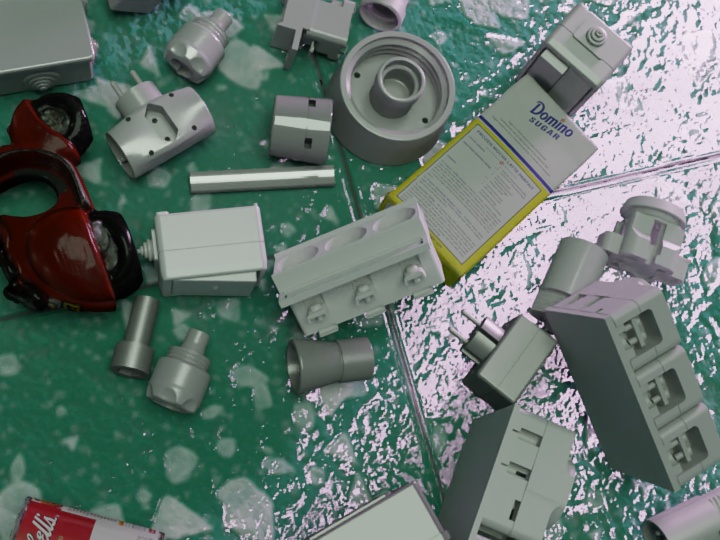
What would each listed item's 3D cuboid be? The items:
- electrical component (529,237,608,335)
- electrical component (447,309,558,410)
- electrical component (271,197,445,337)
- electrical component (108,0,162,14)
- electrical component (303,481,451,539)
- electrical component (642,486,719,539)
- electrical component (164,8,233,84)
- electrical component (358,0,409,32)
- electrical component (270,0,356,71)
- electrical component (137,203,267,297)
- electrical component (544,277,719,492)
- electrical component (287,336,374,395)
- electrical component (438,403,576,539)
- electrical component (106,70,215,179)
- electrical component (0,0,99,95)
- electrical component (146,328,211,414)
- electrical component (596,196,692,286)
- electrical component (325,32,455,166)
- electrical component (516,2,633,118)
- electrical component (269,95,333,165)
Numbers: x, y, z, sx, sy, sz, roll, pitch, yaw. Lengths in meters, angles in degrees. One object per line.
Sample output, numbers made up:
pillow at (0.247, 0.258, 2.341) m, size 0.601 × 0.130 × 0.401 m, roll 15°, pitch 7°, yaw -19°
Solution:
electrical component at (0.174, 0.018, 0.904) m, size 0.043 × 0.043 × 0.081 m, roll 28°, pitch 72°, yaw -4°
electrical component at (0.107, 0.064, 0.876) m, size 0.077 × 0.047 × 0.065 m, roll 39°, pitch 72°, yaw 0°
electrical component at (0.000, 0.000, 0.841) m, size 0.121 × 0.078 × 0.063 m, roll -22°, pitch 112°, yaw 8°
electrical component at (-0.166, -0.250, 0.896) m, size 0.077 × 0.066 × 0.047 m, roll -7°, pitch 76°, yaw -43°
electrical component at (-0.001, 0.207, 0.786) m, size 0.109 × 0.108 × 0.056 m, roll -27°, pitch 80°, yaw -17°
electrical component at (0.276, 0.208, 0.876) m, size 0.081 × 0.043 × 0.043 m, roll -20°, pitch 81°, yaw -16°
electrical component at (-0.130, -0.190, 0.895) m, size 0.043 × 0.043 × 0.062 m, roll 34°, pitch 71°, yaw -1°
electrical component at (0.025, -0.239, 0.942) m, size 0.040 × 0.040 × 0.046 m, roll 24°, pitch 67°, yaw -5°
electrical component at (-0.039, -0.212, 0.920) m, size 0.064 × 0.042 × 0.081 m, roll 15°, pitch 74°, yaw -9°
electrical component at (-0.124, -0.010, 0.840) m, size 0.096 × 0.061 × 0.061 m, roll -6°, pitch 77°, yaw -13°
electrical component at (0.220, 0.087, 0.850) m, size 0.062 × 0.089 × 0.150 m, roll -28°, pitch 102°, yaw -17°
electrical component at (-0.021, 0.073, 0.852) m, size 0.065 × 0.044 × 0.044 m, roll -5°, pitch 77°, yaw -18°
electrical component at (0.097, 0.204, 0.807) m, size 0.060 × 0.105 × 0.186 m, roll 24°, pitch 72°, yaw -5°
electrical component at (-0.171, -0.125, 0.870) m, size 0.077 × 0.043 × 0.079 m, roll -34°, pitch 85°, yaw -17°
electrical component at (-0.265, -0.193, 0.865) m, size 0.100 × 0.048 × 0.099 m, roll -13°, pitch 79°, yaw -14°
electrical component at (-0.135, 0.076, 0.826) m, size 0.043 × 0.043 × 0.062 m, roll 22°, pitch 71°, yaw -5°
electrical component at (0.247, -0.027, 0.924) m, size 0.078 × 0.058 × 0.057 m, roll 22°, pitch 76°, yaw -5°
electrical component at (0.028, -0.149, 0.908) m, size 0.108 × 0.060 × 0.108 m, roll 3°, pitch 75°, yaw -11°
electrical component at (0.184, -0.178, 0.929) m, size 0.062 × 0.096 × 0.061 m, roll 41°, pitch 72°, yaw 1°
electrical component at (-0.050, -0.117, 0.888) m, size 0.047 × 0.055 × 0.055 m, roll 6°, pitch 75°, yaw -6°
